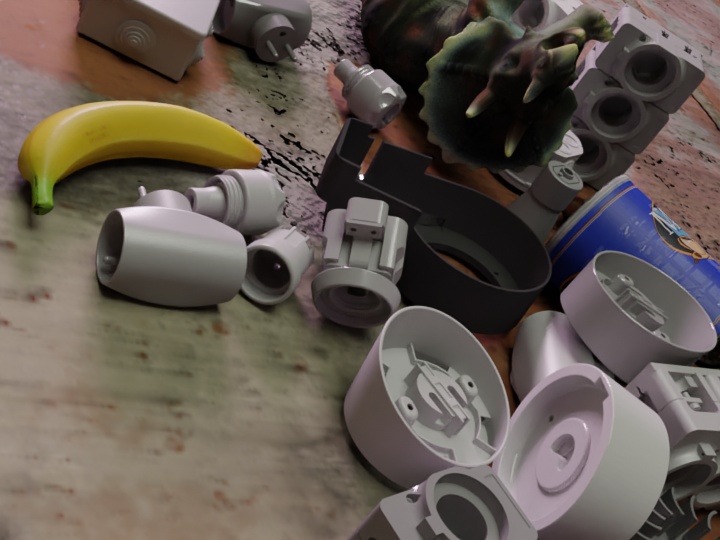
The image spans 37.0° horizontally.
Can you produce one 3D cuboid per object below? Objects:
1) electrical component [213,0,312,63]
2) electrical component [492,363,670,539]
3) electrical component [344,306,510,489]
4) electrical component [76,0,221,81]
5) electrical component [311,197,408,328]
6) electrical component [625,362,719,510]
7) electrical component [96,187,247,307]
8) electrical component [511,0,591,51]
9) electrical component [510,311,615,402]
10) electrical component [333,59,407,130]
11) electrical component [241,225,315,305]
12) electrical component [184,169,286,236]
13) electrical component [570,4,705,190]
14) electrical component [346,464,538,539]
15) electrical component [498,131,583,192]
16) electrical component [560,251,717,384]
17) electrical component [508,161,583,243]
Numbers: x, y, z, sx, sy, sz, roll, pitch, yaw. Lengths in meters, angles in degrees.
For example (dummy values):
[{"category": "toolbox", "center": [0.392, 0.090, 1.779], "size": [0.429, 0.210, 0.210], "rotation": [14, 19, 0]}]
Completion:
[{"category": "electrical component", "center": [-0.076, -0.198, 0.886], "size": [0.077, 0.043, 0.079], "rotation": [2, 47, -40]}, {"category": "electrical component", "center": [0.134, 0.117, 0.635], "size": [0.060, 0.108, 0.108], "rotation": [30, 34, -19]}, {"category": "electrical component", "center": [0.041, 0.079, 0.634], "size": [0.099, 0.064, 0.099], "rotation": [23, 36, -18]}, {"category": "electrical component", "center": [-0.157, -0.196, 0.808], "size": [0.100, 0.048, 0.099], "rotation": [25, 35, -15]}, {"category": "electrical component", "center": [0.000, 0.000, 0.691], "size": [0.058, 0.078, 0.057], "rotation": [8, 57, 3]}, {"category": "electrical component", "center": [0.233, 0.119, 0.728], "size": [0.150, 0.089, 0.061], "rotation": [8, 42, -34]}, {"category": "electrical component", "center": [-0.115, -0.020, 0.638], "size": [0.077, 0.043, 0.079], "rotation": [10, 41, -33]}, {"category": "electrical component", "center": [0.143, -0.272, 1.108], "size": [0.060, 0.105, 0.186], "rotation": [-9, 54, -46]}, {"category": "electrical component", "center": [0.149, 0.076, 0.747], "size": [0.079, 0.044, 0.077], "rotation": [23, 35, -17]}, {"category": "electrical component", "center": [0.005, -0.150, 0.897], "size": [0.062, 0.043, 0.043], "rotation": [45, 35, 16]}, {"category": "electrical component", "center": [-0.052, -0.005, 0.678], "size": [0.040, 0.040, 0.046], "rotation": [36, 28, 1]}, {"category": "electrical component", "center": [-0.083, -0.044, 0.693], "size": [0.062, 0.043, 0.043], "rotation": [-2, 49, -40]}, {"category": "electrical component", "center": [0.241, -0.158, 1.014], "size": [0.089, 0.150, 0.061], "rotation": [31, 33, -7]}, {"category": "electrical component", "center": [0.068, 0.179, 0.539], "size": [0.089, 0.061, 0.150], "rotation": [-7, 52, -45]}, {"category": "electrical component", "center": [0.156, -0.108, 0.969], "size": [0.080, 0.051, 0.080], "rotation": [23, 36, -18]}, {"category": "electrical component", "center": [0.190, 0.033, 0.744], "size": [0.099, 0.064, 0.099], "rotation": [37, 23, -19]}, {"category": "electrical component", "center": [0.155, -0.058, 0.896], "size": [0.044, 0.065, 0.044], "rotation": [23, 36, -18]}]
